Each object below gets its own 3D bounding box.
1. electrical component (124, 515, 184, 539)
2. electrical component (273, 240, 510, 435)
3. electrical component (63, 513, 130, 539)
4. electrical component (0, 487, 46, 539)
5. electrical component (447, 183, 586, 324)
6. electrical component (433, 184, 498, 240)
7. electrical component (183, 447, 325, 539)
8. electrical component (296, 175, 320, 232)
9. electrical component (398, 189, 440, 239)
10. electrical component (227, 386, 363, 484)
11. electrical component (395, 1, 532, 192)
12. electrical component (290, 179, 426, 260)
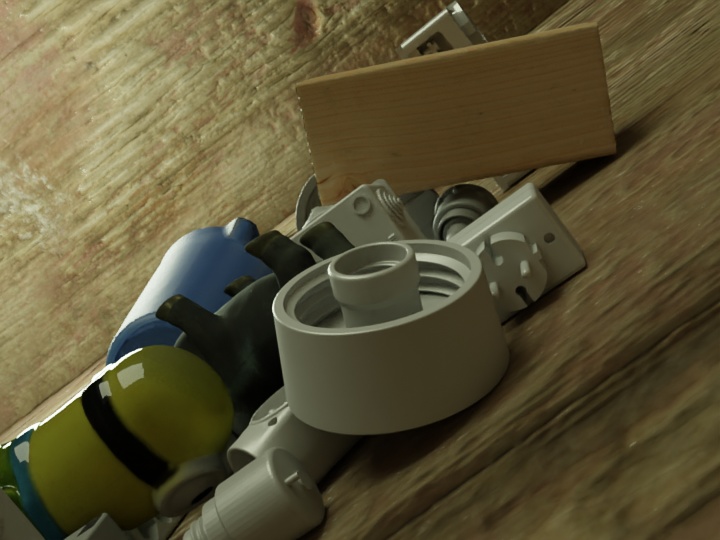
[{"bbox_3d":[-0.151,0.153,0.675,0.076,0.047,0.083,-34,9,27],"label":"electrical component"},{"bbox_3d":[0.011,0.022,0.501,0.108,0.060,0.108,-11,22,5],"label":"electrical component"},{"bbox_3d":[-0.159,0.183,0.504,0.109,0.056,0.108,-35,8,19],"label":"electrical component"},{"bbox_3d":[-0.196,0.134,0.503,0.096,0.061,0.061,-35,8,18],"label":"electrical component"},{"bbox_3d":[0.076,-0.002,0.553,0.066,0.047,0.076,-36,8,14],"label":"electrical component"},{"bbox_3d":[0.072,-0.028,0.746,0.048,0.048,0.062,-34,15,27],"label":"electrical component"},{"bbox_3d":[-0.052,0.113,0.486,0.078,0.040,0.040,-36,8,12],"label":"electrical component"},{"bbox_3d":[0.001,-0.049,0.968,0.108,0.108,0.060,-36,2,13],"label":"electrical component"},{"bbox_3d":[0.032,-0.026,0.844,0.062,0.061,0.096,-40,8,-14],"label":"electrical component"},{"bbox_3d":[-0.034,0.084,0.558,0.077,0.044,0.079,-42,9,-31],"label":"electrical component"},{"bbox_3d":[0.103,-0.152,0.924,0.062,0.150,0.089,-37,8,14],"label":"electrical component"},{"bbox_3d":[0.000,0.000,0.706,0.100,0.099,0.048,-36,-5,15],"label":"electrical component"}]
